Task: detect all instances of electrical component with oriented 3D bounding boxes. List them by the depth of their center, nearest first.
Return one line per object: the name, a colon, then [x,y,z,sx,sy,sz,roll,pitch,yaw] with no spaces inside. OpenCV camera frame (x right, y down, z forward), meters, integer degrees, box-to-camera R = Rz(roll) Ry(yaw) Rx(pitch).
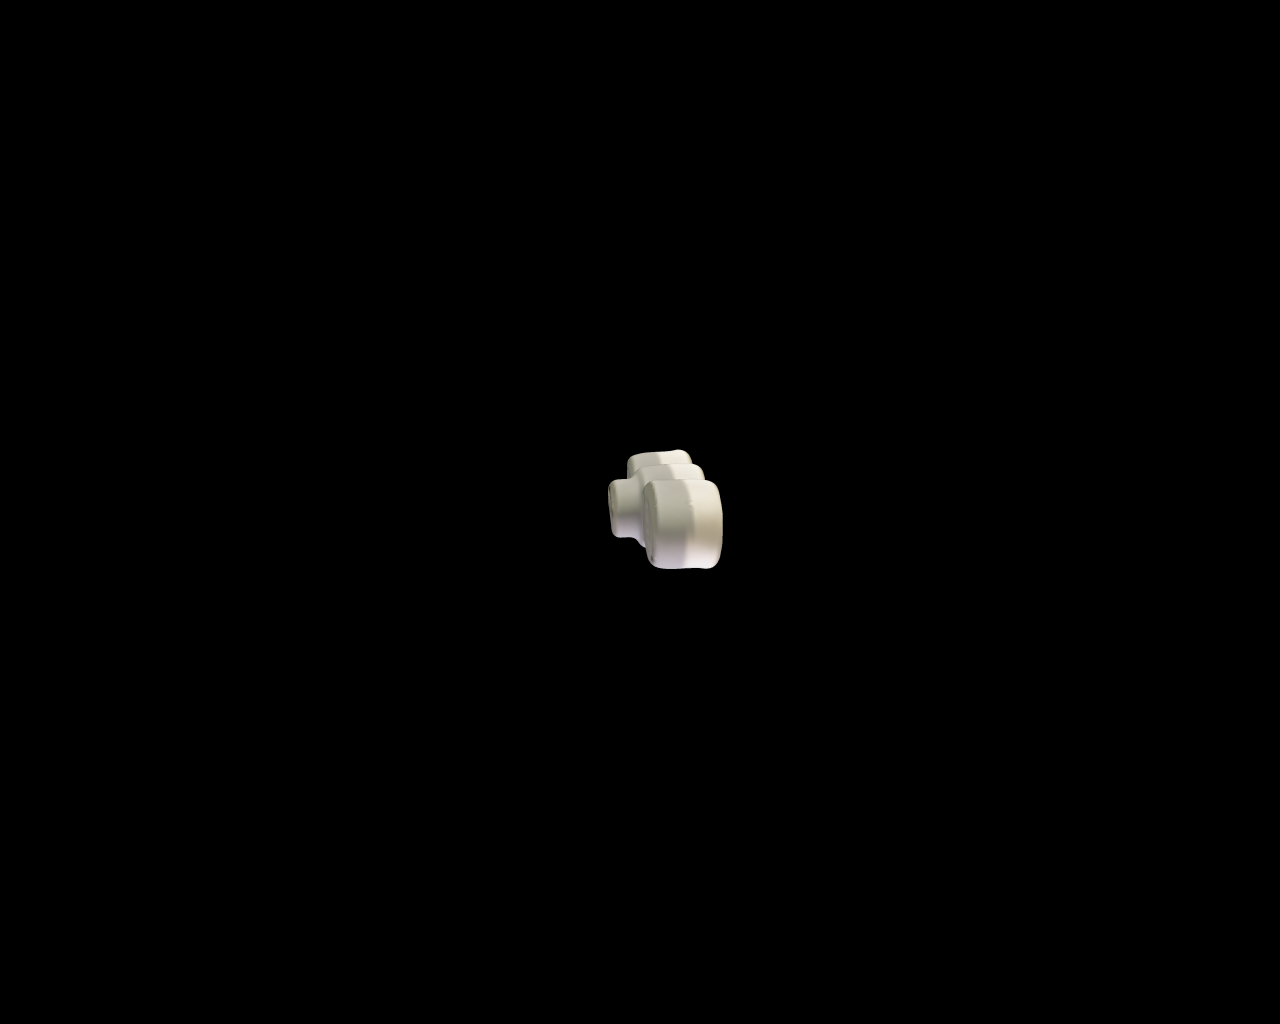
electrical component: [0.001,-0.003,0.650,0.074,0.052,0.138,-2,14,-7]
